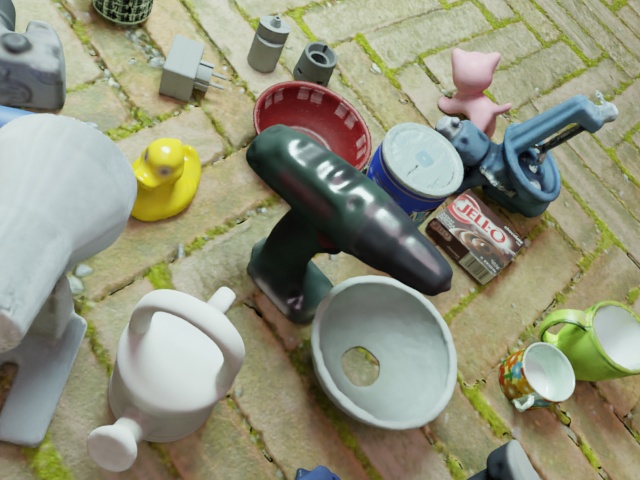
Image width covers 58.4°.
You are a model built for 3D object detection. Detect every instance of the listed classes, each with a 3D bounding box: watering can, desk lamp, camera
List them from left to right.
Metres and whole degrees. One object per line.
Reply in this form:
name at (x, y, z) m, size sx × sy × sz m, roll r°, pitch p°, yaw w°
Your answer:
camera at (-0.356, -0.227, 0.627) m, size 0.143 × 0.100 × 0.136 m, roll 0°, pitch 61°, yaw -24°
desk lamp at (-0.232, 0.036, 0.455) m, size 0.118 × 0.213 × 0.203 m, roll 17°, pitch 56°, yaw -14°
watering can at (-0.119, 0.106, 0.475) m, size 0.101 × 0.194 × 0.173 m, roll 16°, pitch 56°, yaw -14°

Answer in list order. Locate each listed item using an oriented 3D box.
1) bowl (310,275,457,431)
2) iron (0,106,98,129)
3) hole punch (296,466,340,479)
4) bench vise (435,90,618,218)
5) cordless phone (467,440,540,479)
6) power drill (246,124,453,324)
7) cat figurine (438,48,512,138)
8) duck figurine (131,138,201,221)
bowl at (0.059, 0.127, 0.616) m, size 0.168 × 0.074 × 0.167 m, roll 11°, pitch 57°, yaw -18°
iron at (-0.329, -0.081, 0.526) m, size 0.259 × 0.141 × 0.118 m, roll 6°, pitch 59°, yaw -21°
hole punch at (-0.004, 0.260, 0.499) m, size 0.101 × 0.091 × 0.108 m, roll -23°, pitch 72°, yaw -33°
bench vise at (0.266, -0.120, 0.766) m, size 0.208 × 0.219 × 0.121 m, roll 6°, pitch 59°, yaw -20°
cordless phone at (0.238, 0.259, 0.548) m, size 0.094 × 0.185 × 0.147 m, roll -15°, pitch 68°, yaw -30°
power drill at (0.005, 0.002, 0.584) m, size 0.229 × 0.208 × 0.076 m, roll 46°, pitch 54°, yaw 7°
cat figurine at (0.244, -0.234, 0.888) m, size 0.067 × 0.117 × 0.127 m, roll -25°, pitch 73°, yaw -33°
duck figurine at (-0.170, -0.079, 0.630) m, size 0.077 × 0.086 × 0.105 m, roll 39°, pitch 53°, yaw 2°
